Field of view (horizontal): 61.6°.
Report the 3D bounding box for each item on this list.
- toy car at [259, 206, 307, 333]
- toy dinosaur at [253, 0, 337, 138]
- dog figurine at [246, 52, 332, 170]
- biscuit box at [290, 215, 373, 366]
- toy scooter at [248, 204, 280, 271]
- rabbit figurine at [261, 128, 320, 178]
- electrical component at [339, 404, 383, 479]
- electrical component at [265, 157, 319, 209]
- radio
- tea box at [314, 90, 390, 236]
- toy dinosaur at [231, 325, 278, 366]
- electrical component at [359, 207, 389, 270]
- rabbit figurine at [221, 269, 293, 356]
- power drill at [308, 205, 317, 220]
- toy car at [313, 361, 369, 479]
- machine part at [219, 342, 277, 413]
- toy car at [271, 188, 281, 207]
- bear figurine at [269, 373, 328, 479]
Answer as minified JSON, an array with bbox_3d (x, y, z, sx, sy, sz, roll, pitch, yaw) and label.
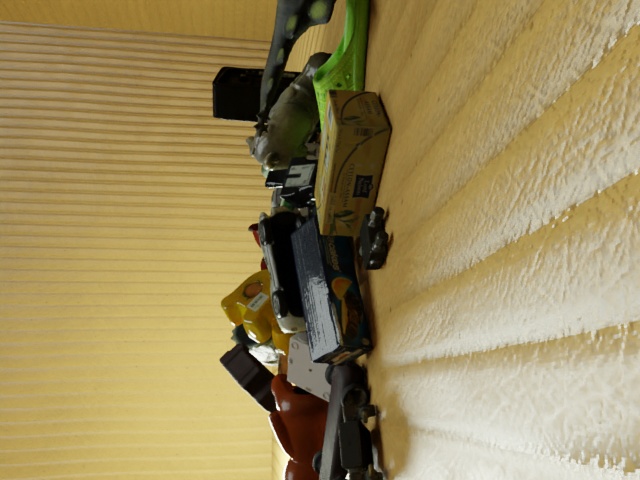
[{"bbox_3d":[-0.046,0.042,0.824,0.056,0.073,0.202,120,139,-66],"label":"toy car"},{"bbox_3d":[-0.010,-0.372,0.755,0.199,0.105,0.470,-124,53,-70],"label":"toy dinosaur"},{"bbox_3d":[-0.034,-0.217,0.907,0.190,0.121,0.172,-57,20,32],"label":"dog figurine"},{"bbox_3d":[0.013,0.064,0.734,0.063,0.059,0.203,-38,50,37],"label":"biscuit box"},{"bbox_3d":[-0.095,-0.017,1.198,0.135,0.075,0.184,51,-123,-34],"label":"toy scooter"},{"bbox_3d":[-0.057,-0.226,1.233,0.159,0.121,0.170,105,179,-45],"label":"rabbit figurine"},{"bbox_3d":[0.052,0.251,0.646,0.078,0.045,0.102,58,-157,-47],"label":"electrical component"},{"bbox_3d":[-0.031,-0.090,0.852,0.119,0.047,0.075,-4,64,42],"label":"electrical component"},{"bbox_3d":[-0.087,-0.280,1.043,0.131,0.230,0.073,-92,8,-56],"label":"radio"},{"bbox_3d":[0.037,-0.098,0.703,0.098,0.068,0.169,-97,11,-47],"label":"tea box"},{"bbox_3d":[-0.115,0.239,1.276,0.404,0.192,0.131,108,163,-59],"label":"toy dinosaur"},{"bbox_3d":[0.065,0.004,0.655,0.094,0.021,0.063,104,164,-56],"label":"electrical component"},{"bbox_3d":[-0.076,0.135,0.987,0.162,0.122,0.173,-51,-53,-30],"label":"rabbit figurine"},{"bbox_3d":[-0.002,-0.003,0.926,0.207,0.086,0.232,100,168,-68],"label":"power drill"},{"bbox_3d":[0.031,0.265,0.742,0.089,0.053,0.202,-155,69,-69],"label":"toy car"},{"bbox_3d":[-0.117,0.278,1.060,0.056,0.179,0.179,-45,1,-11],"label":"machine part"},{"bbox_3d":[-0.070,-0.096,1.331,0.109,0.103,0.161,119,149,-71],"label":"toy car"},{"bbox_3d":[-0.021,0.332,0.887,0.132,0.120,0.195,-122,29,-82],"label":"bear figurine"}]
